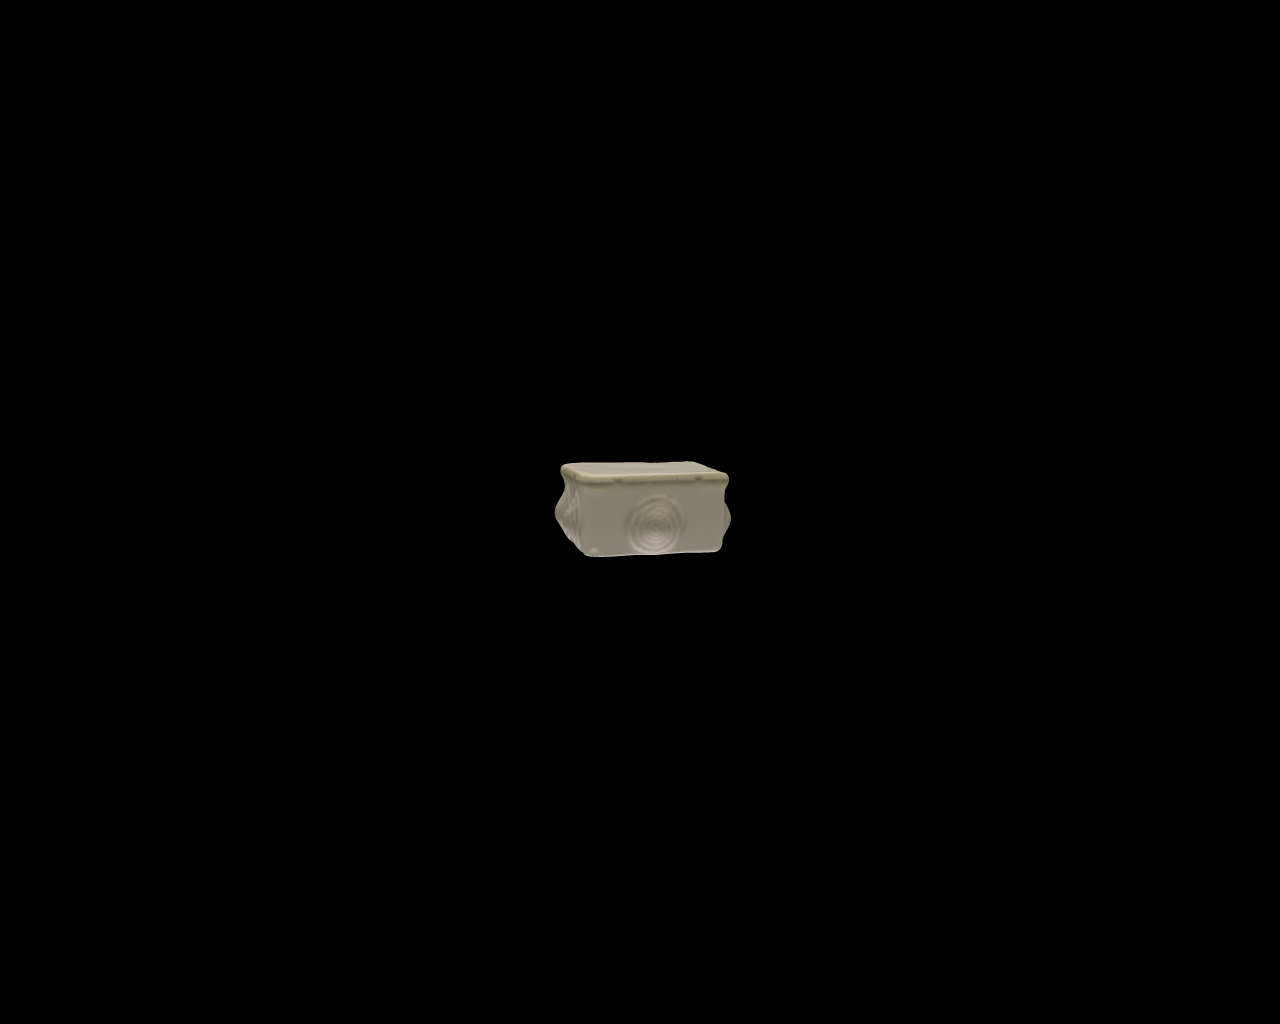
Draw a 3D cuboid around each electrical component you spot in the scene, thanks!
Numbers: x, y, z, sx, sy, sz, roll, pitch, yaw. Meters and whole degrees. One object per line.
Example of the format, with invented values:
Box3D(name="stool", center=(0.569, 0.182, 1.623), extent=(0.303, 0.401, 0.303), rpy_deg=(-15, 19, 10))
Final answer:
Box3D(name="electrical component", center=(0.001, -0.003, 0.650), extent=(0.100, 0.048, 0.100), rpy_deg=(-1, 7, -11))
